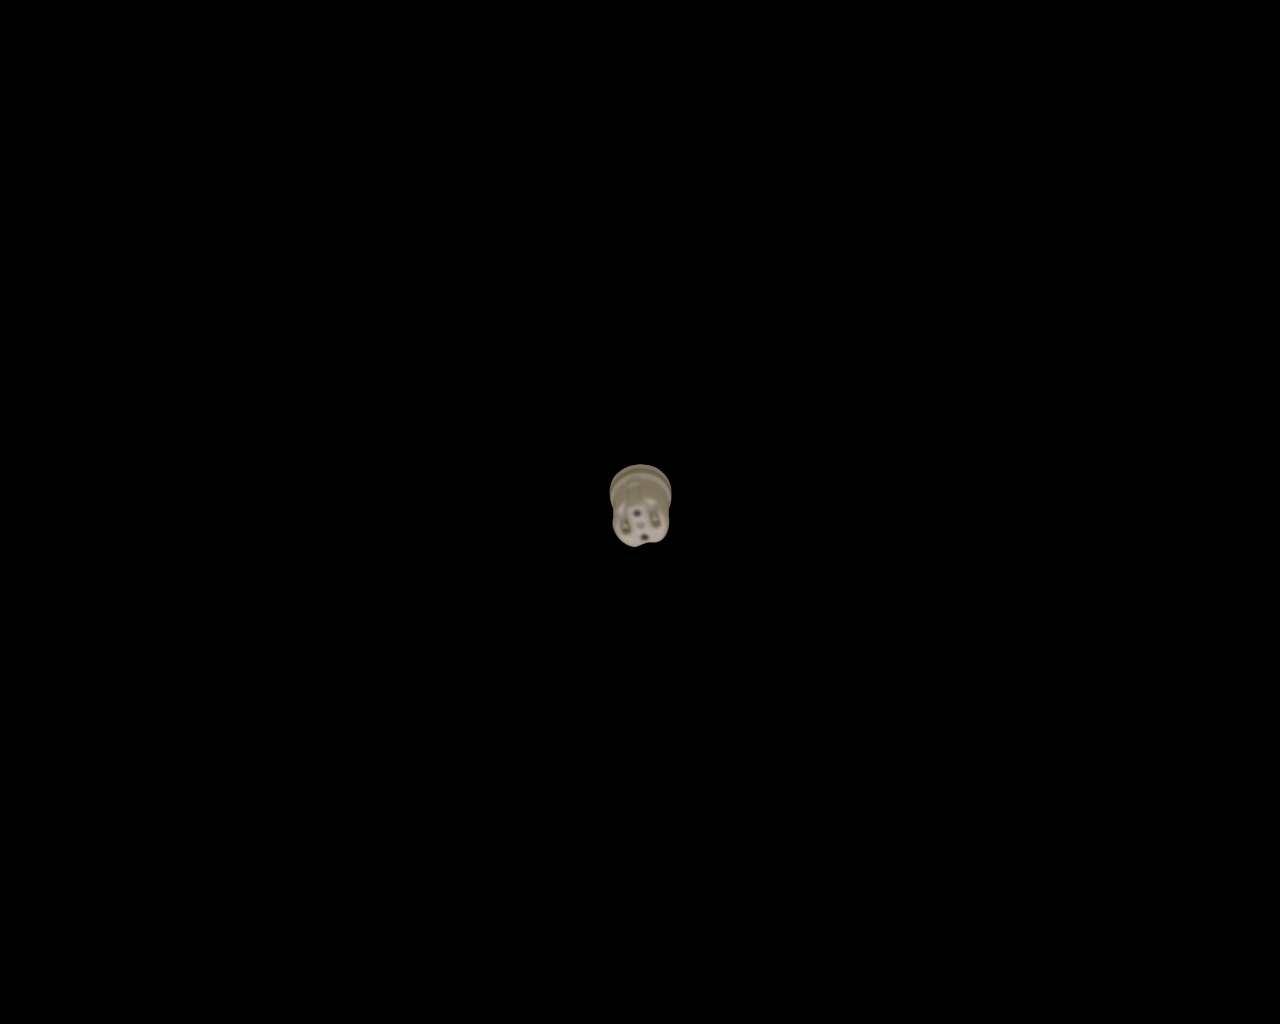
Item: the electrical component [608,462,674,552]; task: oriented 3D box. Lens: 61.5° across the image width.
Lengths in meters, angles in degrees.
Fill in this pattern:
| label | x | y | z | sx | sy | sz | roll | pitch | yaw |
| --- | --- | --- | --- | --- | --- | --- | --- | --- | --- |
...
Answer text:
| label | x | y | z | sx | sy | sz | roll | pitch | yaw |
| --- | --- | --- | --- | --- | --- | --- | --- | --- | --- |
| electrical component | 0.001 | -0.003 | 0.650 | 0.040 | 0.040 | 0.046 | 0 | 30 | 0 |
